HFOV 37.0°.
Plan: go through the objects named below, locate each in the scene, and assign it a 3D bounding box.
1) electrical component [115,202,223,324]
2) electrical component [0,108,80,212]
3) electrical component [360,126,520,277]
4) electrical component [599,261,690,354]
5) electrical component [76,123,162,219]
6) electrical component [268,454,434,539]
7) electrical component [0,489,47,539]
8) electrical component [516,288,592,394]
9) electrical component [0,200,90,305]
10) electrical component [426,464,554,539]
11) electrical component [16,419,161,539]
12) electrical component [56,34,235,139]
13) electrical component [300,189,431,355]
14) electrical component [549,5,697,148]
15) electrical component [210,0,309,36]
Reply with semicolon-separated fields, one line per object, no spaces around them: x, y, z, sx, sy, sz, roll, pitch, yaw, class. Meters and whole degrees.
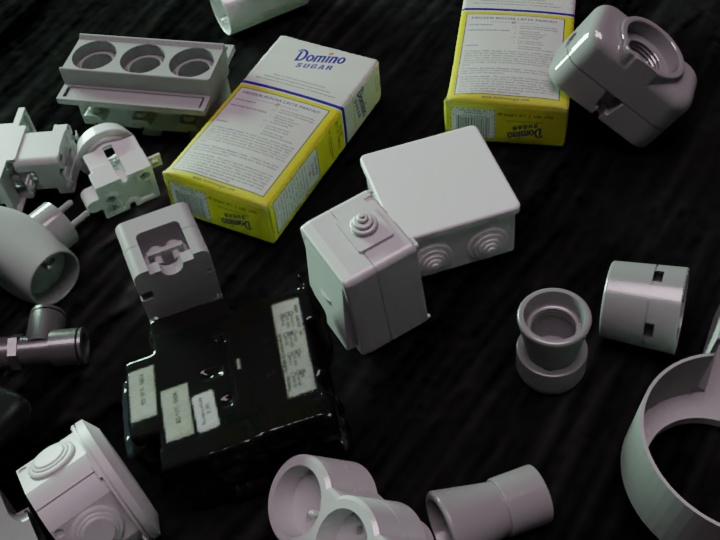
-0.122;0.005;0.705;0.050;0.089;0.055;-21;51;-11;electrical component
-0.249;-0.083;0.824;0.064;0.042;0.081;-4;50;8;electrical component
0.056;-0.046;0.755;0.100;0.048;0.099;-16;50;-7;electrical component
0.180;0.022;0.680;0.047;0.055;0.055;10;52;19;electrical component
-0.185;-0.078;0.813;0.066;0.048;0.055;-25;59;-14;electrical component
0.016;0.152;0.585;0.138;0.074;0.052;34;102;46;electrical component
-0.199;0.172;0.599;0.056;0.050;0.089;-27;52;-16;electrical component
0.119;0.045;0.666;0.045;0.055;0.045;-3;49;4;electrical component
-0.230;-0.022;0.771;0.077;0.043;0.079;29;59;27;electrical component
0.075;0.135;0.605;0.065;0.044;0.044;-17;50;-14;electrical component
-0.153;0.130;0.612;0.051;0.080;0.080;-34;54;-15;electrical component
-0.166;-0.145;0.855;0.121;0.063;0.078;6;51;12;electrical component
0.000;0.000;0.691;0.061;0.096;0.061;-29;53;-12;electrical component
0.195;-0.144;0.786;0.095;0.059;0.053;36;47;-8;electrical component
-0.097;-0.251;0.948;0.077;0.044;0.079;-26;52;-15;electrical component
